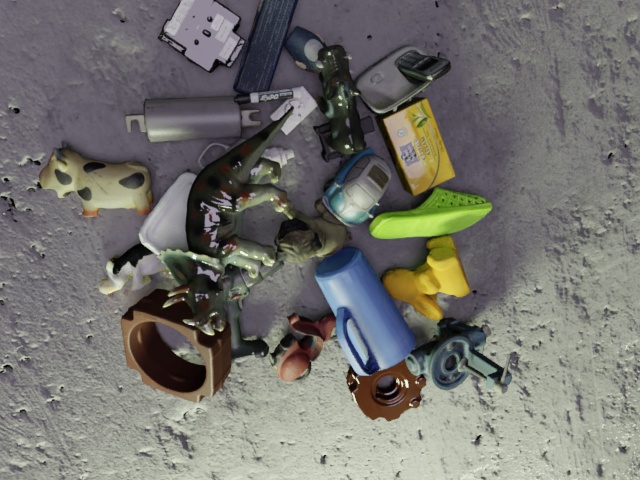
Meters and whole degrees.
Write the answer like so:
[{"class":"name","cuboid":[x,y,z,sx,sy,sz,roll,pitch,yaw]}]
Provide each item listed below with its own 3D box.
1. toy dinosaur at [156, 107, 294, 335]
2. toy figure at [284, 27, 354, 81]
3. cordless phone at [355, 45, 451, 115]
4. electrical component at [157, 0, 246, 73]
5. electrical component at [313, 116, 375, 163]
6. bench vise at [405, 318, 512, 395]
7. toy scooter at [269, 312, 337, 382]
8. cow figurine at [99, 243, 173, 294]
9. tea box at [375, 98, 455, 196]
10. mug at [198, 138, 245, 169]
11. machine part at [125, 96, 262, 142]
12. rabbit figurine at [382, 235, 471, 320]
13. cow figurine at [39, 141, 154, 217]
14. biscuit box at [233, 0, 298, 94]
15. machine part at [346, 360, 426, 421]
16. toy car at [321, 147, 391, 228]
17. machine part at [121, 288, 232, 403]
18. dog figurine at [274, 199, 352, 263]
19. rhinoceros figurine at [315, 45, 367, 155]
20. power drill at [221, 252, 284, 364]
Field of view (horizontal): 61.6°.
[{"class":"toy dinosaur","cuboid":[-0.166,-0.049,0.931,0.192,0.131,0.404,9,89,-26]},{"class":"toy figure","cuboid":[0.004,-0.328,0.999,0.154,0.058,0.064,35,117,-19]},{"class":"cordless phone","cuboid":[0.153,-0.282,0.971,0.146,0.184,0.088,-33,113,1]},{"class":"electrical component","cuboid":[-0.202,-0.365,0.953,0.134,0.058,0.115,32,101,-17]},{"class":"electrical component","cuboid":[0.053,-0.204,1.049,0.119,0.048,0.074,-17,109,-3]},{"class":"bench vise","cuboid":[0.309,0.248,1.115,0.223,0.241,0.128,-4,104,-28]},{"class":"toy scooter","cuboid":[-0.044,0.214,1.127,0.184,0.075,0.135,-48,134,4]},{"class":"cow figurine","cuboid":[-0.354,0.045,1.041,0.167,0.068,0.098,-16,102,-9]},{"class":"tea box","cuboid":[0.189,-0.185,1.066,0.098,0.068,0.169,-28,110,-1]},{"class":"mug","cuboid":[-0.169,-0.145,1.017,0.109,0.081,0.107,37,88,-14]},{"class":"machine part","cuboid":[-0.229,-0.222,0.980,0.243,0.079,0.079,-4,107,-8]},{"class":"rabbit figurine","cuboid":[0.222,0.084,1.144,0.173,0.122,0.162,-17,118,11]},{"class":"cow figurine","cuboid":[-0.409,-0.111,0.979,0.195,0.085,0.127,0,112,-7]},{"class":"biscuit box","cuboid":[-0.099,-0.356,0.971,0.063,0.059,0.202,17,102,-16]},{"class":"machine part","cuboid":[0.151,0.325,1.217,0.179,0.056,0.179,-2,106,-8]},{"class":"toy car","cuboid":[0.087,-0.106,1.037,0.109,0.103,0.161,43,73,-17]},{"class":"machine part","cuboid":[-0.275,0.203,1.043,0.202,0.087,0.200,15,123,16]},{"class":"dog figurine","cuboid":[-0.004,0.000,1.024,0.172,0.191,0.121,-3,107,-10]},{"class":"rhinoceros figurine","cuboid":[0.033,-0.245,0.955,0.073,0.112,0.190,-13,109,-1]},{"class":"power drill","cuboid":[-0.163,0.144,1.098,0.232,0.086,0.207,-14,112,-4]}]
